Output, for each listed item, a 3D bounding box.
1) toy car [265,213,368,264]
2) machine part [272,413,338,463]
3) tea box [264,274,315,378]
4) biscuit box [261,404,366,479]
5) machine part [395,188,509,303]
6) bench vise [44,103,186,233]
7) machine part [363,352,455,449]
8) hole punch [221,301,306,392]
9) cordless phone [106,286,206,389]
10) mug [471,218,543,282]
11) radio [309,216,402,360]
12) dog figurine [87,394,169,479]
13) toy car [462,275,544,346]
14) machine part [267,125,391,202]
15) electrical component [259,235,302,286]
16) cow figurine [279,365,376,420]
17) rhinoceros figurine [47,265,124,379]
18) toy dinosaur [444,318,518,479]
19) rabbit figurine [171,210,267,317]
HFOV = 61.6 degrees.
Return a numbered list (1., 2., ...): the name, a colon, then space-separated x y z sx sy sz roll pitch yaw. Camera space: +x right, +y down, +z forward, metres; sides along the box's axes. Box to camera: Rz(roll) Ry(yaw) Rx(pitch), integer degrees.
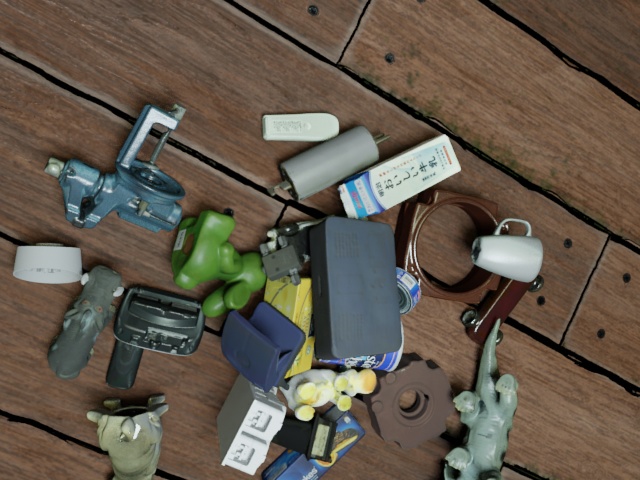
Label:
1. toy car: -0.002 -0.003 0.966 0.202 0.056 0.073 -13 96 -20
2. machine part: -0.041 0.341 0.947 0.139 0.039 0.084 8 77 7
3. tea box: -0.053 0.144 0.938 0.068 0.098 0.169 8 92 27
4. biscuit box: -0.013 0.393 0.985 0.203 0.059 0.062 -42 101 -8
5. machine part: 0.245 0.013 1.016 0.201 0.087 0.201 11 88 -13
6. bench vise: -0.300 -0.121 0.855 0.223 0.129 0.240 29 103 -20
7. machine part: 0.172 0.307 1.027 0.179 0.056 0.179 -1 93 -14
8. hole punch: -0.102 0.173 0.859 0.142 0.092 0.115 33 105 21
9. cordless phone: -0.283 0.181 0.914 0.146 0.089 0.184 16 100 -14
10. mug: 0.329 0.015 0.952 0.107 0.081 0.109 8 97 -5
11. radio: 0.059 0.081 0.896 0.131 0.073 0.229 2 77 -22
12. dog figurine: -0.303 0.360 0.864 0.121 0.172 0.190 -1 86 -2
13. toy car: 0.361 0.117 1.064 0.089 0.053 0.202 36 88 -17
14. machine part: 0.016 -0.137 0.961 0.243 0.079 0.079 -28 98 -10
15. electrical component: -0.065 0.039 0.891 0.063 0.021 0.094 -24 63 4
16. cow figurine: 0.015 0.263 0.977 0.167 0.098 0.068 -5 101 -28
17. rhinoceros figurine: -0.380 0.128 0.863 0.073 0.112 0.190 28 94 -11
18. toy dinosaur: 0.311 0.367 1.027 0.131 0.192 0.405 17 72 20
19. rabbit figurine: -0.151 0.045 0.901 0.170 0.121 0.159 24 58 -34
